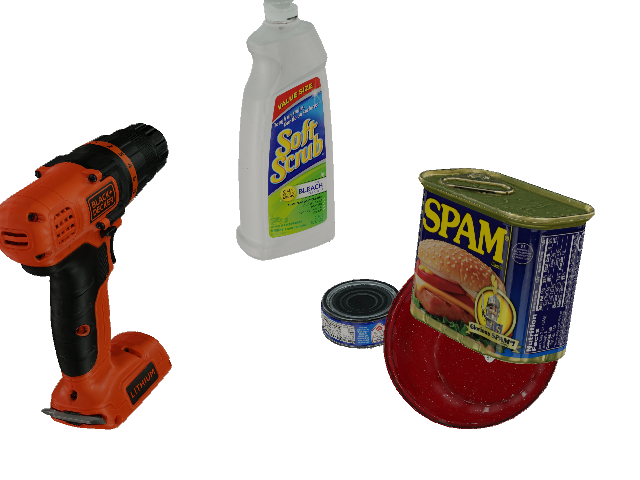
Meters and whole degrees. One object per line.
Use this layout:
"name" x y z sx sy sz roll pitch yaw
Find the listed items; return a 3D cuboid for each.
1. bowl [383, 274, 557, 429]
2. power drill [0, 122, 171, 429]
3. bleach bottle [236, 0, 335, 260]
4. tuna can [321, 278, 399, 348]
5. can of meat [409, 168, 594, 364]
"bowl" 0.138 0.092 0.925 0.162 0.162 0.055 0 6 -6
"power drill" -0.153 0.023 0.758 0.057 0.188 0.184 4 25 22
"bleach bottle" -0.039 -0.110 1.035 0.102 0.251 0.068 -16 31 -22
"tuna can" 0.043 0.074 1.099 0.086 0.034 0.086 -3 28 1
"can of meat" 0.096 0.012 0.591 0.057 0.084 0.102 -7 20 -32
